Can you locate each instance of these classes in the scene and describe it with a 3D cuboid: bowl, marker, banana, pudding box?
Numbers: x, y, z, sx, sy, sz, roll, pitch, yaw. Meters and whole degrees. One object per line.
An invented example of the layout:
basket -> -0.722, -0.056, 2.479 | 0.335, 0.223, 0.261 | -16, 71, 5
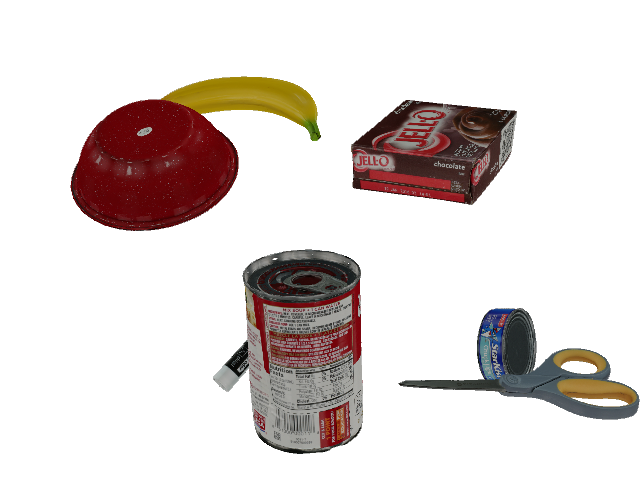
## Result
bowl -> -0.160, -0.083, 0.999 | 0.162, 0.162, 0.055 | -4, -45, 3
marker -> -0.049, 0.085, 0.956 | 0.121, 0.020, 0.020 | -48, 19, -18
banana -> -0.084, -0.152, 1.169 | 0.198, 0.037, 0.069 | 9, 43, 18
pudding box -> 0.084, -0.066, 0.770 | 0.090, 0.039, 0.113 | 10, 25, 22

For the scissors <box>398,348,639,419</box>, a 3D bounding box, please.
scissors -> 0.171, 0.115, 0.918 | 0.202, 0.016, 0.096 | 9, 28, 5

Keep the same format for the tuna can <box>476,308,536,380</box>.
tuna can -> 0.203, 0.116, 1.162 | 0.034, 0.086, 0.086 | -2, -1, 34

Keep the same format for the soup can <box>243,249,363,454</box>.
soup can -> -0.009, 0.065, 0.627 | 0.068, 0.102, 0.068 | -2, 22, 1
